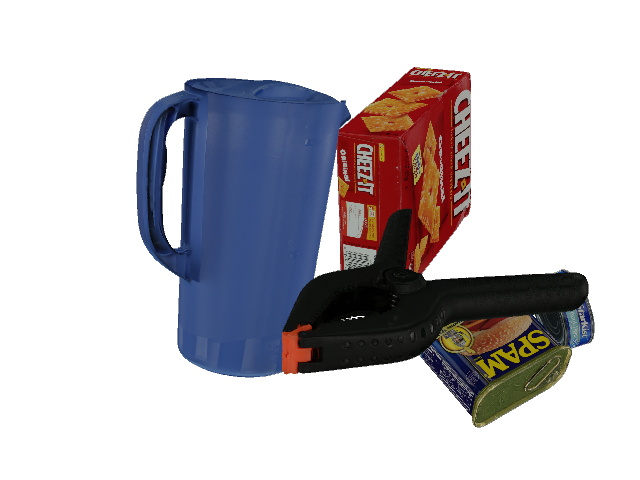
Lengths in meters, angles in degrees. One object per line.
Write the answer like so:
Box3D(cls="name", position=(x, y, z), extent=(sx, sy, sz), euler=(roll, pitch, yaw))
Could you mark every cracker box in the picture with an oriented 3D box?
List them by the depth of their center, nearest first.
Box3D(cls="cracker box", position=(0.088, -0.061, 1.044), extent=(0.072, 0.164, 0.213), euler=(9, 27, 23))

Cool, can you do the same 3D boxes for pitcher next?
Box3D(cls="pitcher", position=(-0.067, -0.013, 0.897), extent=(0.149, 0.243, 0.145), euler=(9, 14, 9))

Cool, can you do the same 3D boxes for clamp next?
Box3D(cls="clamp", position=(0.048, 0.033, 0.698), extent=(0.209, 0.036, 0.165), euler=(-18, 30, -34))

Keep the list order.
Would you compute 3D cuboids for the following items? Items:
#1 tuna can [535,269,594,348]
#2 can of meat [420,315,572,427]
Box3D(cls="tuna can", position=(0.264, 0.077, 1.169), extent=(0.033, 0.086, 0.086), euler=(-17, 3, -9))
Box3D(cls="can of meat", position=(0.146, 0.096, 0.906), extent=(0.102, 0.057, 0.084), euler=(-25, 53, -22))
